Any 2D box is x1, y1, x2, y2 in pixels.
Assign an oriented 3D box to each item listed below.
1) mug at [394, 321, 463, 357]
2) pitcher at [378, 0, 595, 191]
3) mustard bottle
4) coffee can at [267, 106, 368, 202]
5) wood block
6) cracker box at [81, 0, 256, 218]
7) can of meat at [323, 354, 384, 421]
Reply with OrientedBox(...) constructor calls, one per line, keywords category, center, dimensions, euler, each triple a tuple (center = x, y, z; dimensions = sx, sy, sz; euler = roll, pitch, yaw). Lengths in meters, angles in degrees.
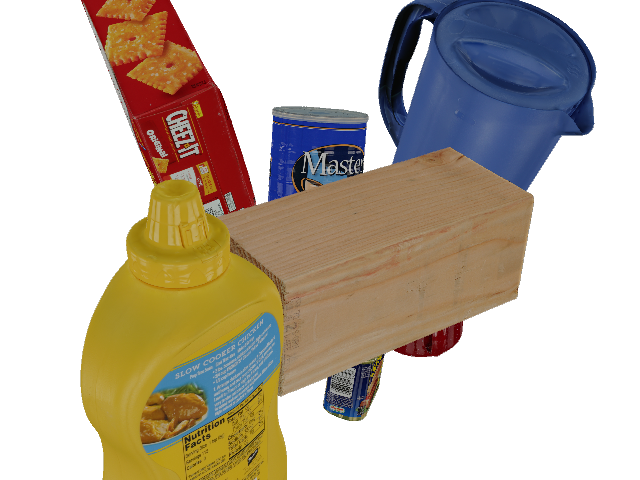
OrientedBox(category="mug", center=(0.098, 0.062, 1.005), dimensions=(0.093, 0.081, 0.117), euler=(-9, 33, -9))
OrientedBox(category="pitcher", center=(0.119, -0.083, 0.915), dimensions=(0.145, 0.149, 0.243), euler=(7, -40, -11))
OrientedBox(category="mustard bottle", center=(-0.057, 0.061, 0.459), dimensions=(0.058, 0.192, 0.096), euler=(28, 42, 35))
OrientedBox(category="coffee can", center=(-0.005, -0.069, 1.148), dimensions=(0.103, 0.140, 0.103), euler=(4, 12, -1))
OrientedBox(category="wood block", center=(0.034, 0.015, 0.724), dimensions=(0.205, 0.090, 0.091), euler=(-18, 37, -32))
OrientedBox(category="cracker box", center=(-0.127, -0.123, 0.865), dimensions=(0.072, 0.214, 0.164), euler=(-22, -38, -7))
OrientedBox(category="can of meat", center=(0.041, 0.148, 1.235), dimensions=(0.057, 0.084, 0.102), euler=(14, 25, 12))
